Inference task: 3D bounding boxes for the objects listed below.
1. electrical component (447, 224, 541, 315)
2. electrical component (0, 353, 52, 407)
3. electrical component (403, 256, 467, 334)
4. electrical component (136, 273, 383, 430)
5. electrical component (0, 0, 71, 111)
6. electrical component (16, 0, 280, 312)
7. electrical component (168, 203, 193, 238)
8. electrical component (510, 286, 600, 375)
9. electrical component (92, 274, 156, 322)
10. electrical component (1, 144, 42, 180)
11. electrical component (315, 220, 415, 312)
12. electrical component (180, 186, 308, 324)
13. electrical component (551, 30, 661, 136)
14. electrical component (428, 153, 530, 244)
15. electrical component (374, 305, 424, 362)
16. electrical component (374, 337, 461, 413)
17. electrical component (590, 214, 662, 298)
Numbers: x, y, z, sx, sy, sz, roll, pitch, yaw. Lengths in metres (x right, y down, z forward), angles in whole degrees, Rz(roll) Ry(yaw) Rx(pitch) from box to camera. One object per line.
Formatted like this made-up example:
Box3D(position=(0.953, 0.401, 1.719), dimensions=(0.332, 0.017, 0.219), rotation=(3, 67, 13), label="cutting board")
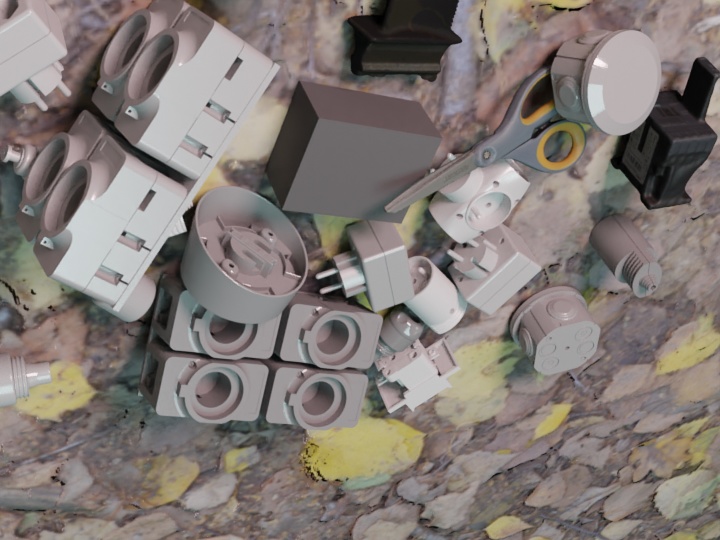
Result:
Box3D(position=(0.108, -0.008, 0.955), dimensions=(0.066, 0.047, 0.077), rotation=(-44, 133, 18), label="electrical component")
Box3D(position=(-0.283, 0.088, 0.873), dimensions=(0.062, 0.043, 0.043), rotation=(-8, 133, -19), label="electrical component")
Box3D(position=(0.067, 0.026, 0.971), dimensions=(0.043, 0.043, 0.081), rotation=(-37, 135, 11), label="electrical component")
Box3D(position=(-0.080, 0.072, 0.907), dimensions=(0.186, 0.060, 0.105), rotation=(8, 100, -30), label="electrical component")
Box3D(position=(-0.218, -0.134, 0.693), dimensions=(0.066, 0.047, 0.076), rotation=(-30, 136, 5), label="electrical component")
Box3D(position=(-0.146, -0.083, 0.698), dimensions=(0.060, 0.105, 0.186), rotation=(30, 97, -37), label="electrical component")
Box3D(position=(-0.165, -0.040, 0.807), dimensions=(0.081, 0.043, 0.043), rotation=(-19, 135, -7), label="electrical component")
Box3D(position=(0.192, 0.059, 1.052), dimensions=(0.080, 0.051, 0.080), rotation=(-13, 134, -13), label="electrical component")
Box3D(position=(-0.196, 0.010, 0.841), dimensions=(0.040, 0.040, 0.078), rotation=(-39, 134, 13), label="electrical component")
Box3D(position=(-0.214, -0.069, 0.760), dimensions=(0.078, 0.040, 0.040), rotation=(20, 120, -36), label="electrical component")
Box3D(position=(0.000, 0.000, 0.914), dimensions=(0.077, 0.047, 0.065), rotation=(-19, 135, -6), label="electrical component")
Box3D(position=(-0.089, -0.010, 0.833), dimensions=(0.099, 0.099, 0.064), rotation=(6, 133, -29), label="electrical component")
Box3D(position=(0.192, -0.148, 0.841), dimensions=(0.080, 0.051, 0.080), rotation=(-12, 112, -32), label="electrical component")
Box3D(position=(0.089, -0.070, 0.891), dimensions=(0.077, 0.044, 0.079), rotation=(-42, 134, 16), label="electrical component")
Box3D(position=(0.029, 0.063, 0.995), dimensions=(0.035, 0.035, 0.061), rotation=(26, 119, -39), label="electrical component")
Box3D(position=(0.049, 0.094, 1.028), dimensions=(0.081, 0.042, 0.063), rotation=(-33, 134, 7), label="electrical component")
Box3D(position=(0.251, -0.010, 0.993), dimensions=(0.043, 0.081, 0.043), rotation=(-13, 134, -13), label="electrical component")
